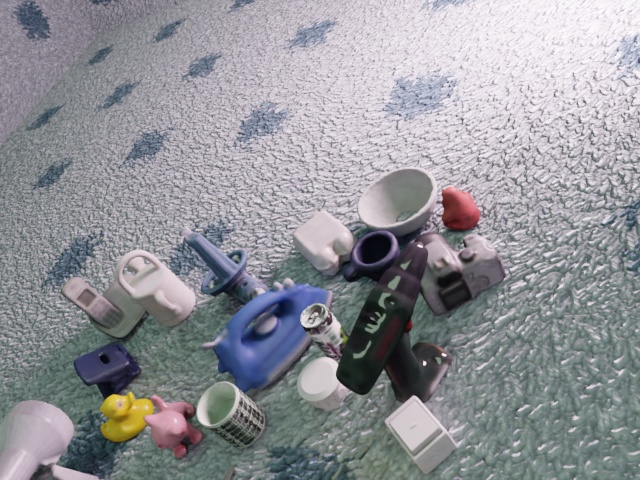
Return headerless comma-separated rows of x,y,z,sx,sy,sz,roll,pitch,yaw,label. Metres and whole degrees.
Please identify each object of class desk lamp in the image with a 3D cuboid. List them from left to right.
-0.482,0.415,0.999,0.117,0.214,0.203,-22,41,15,desk lamp

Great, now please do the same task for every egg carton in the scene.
0.011,0.004,1.184,0.107,0.070,0.149,-40,40,-7,egg carton

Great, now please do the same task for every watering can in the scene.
-0.374,0.097,1.257,0.172,0.195,0.101,8,56,39,watering can

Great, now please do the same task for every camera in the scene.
0.221,0.032,0.988,0.143,0.101,0.136,-30,40,5,camera

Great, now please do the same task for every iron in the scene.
-0.095,0.151,1.054,0.258,0.142,0.118,-45,41,-13,iron

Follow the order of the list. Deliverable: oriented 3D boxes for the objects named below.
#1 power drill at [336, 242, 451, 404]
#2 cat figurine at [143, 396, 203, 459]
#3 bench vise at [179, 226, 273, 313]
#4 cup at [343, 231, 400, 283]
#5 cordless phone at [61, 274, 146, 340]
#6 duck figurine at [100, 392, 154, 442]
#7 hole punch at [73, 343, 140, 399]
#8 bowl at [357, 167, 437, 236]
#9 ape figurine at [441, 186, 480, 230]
0.121,0.146,0.859,0.075,0.209,0.230,16,60,43,power drill
-0.268,0.325,1.017,0.067,0.118,0.127,-39,40,-6,cat figurine
-0.176,0.056,1.142,0.206,0.220,0.121,4,53,37,bench vise
0.104,0.053,1.052,0.118,0.095,0.091,-41,40,-7,cup
-0.483,0.125,1.310,0.093,0.186,0.148,7,55,38,cordless phone
-0.390,0.337,1.113,0.104,0.086,0.077,-37,40,-2,duck figurine
-0.456,0.269,1.223,0.101,0.091,0.108,-46,41,-14,hole punch
0.163,-0.064,1.144,0.167,0.075,0.167,-19,42,18,bowl
0.254,-0.065,1.069,0.078,0.092,0.076,-40,40,-6,ape figurine
